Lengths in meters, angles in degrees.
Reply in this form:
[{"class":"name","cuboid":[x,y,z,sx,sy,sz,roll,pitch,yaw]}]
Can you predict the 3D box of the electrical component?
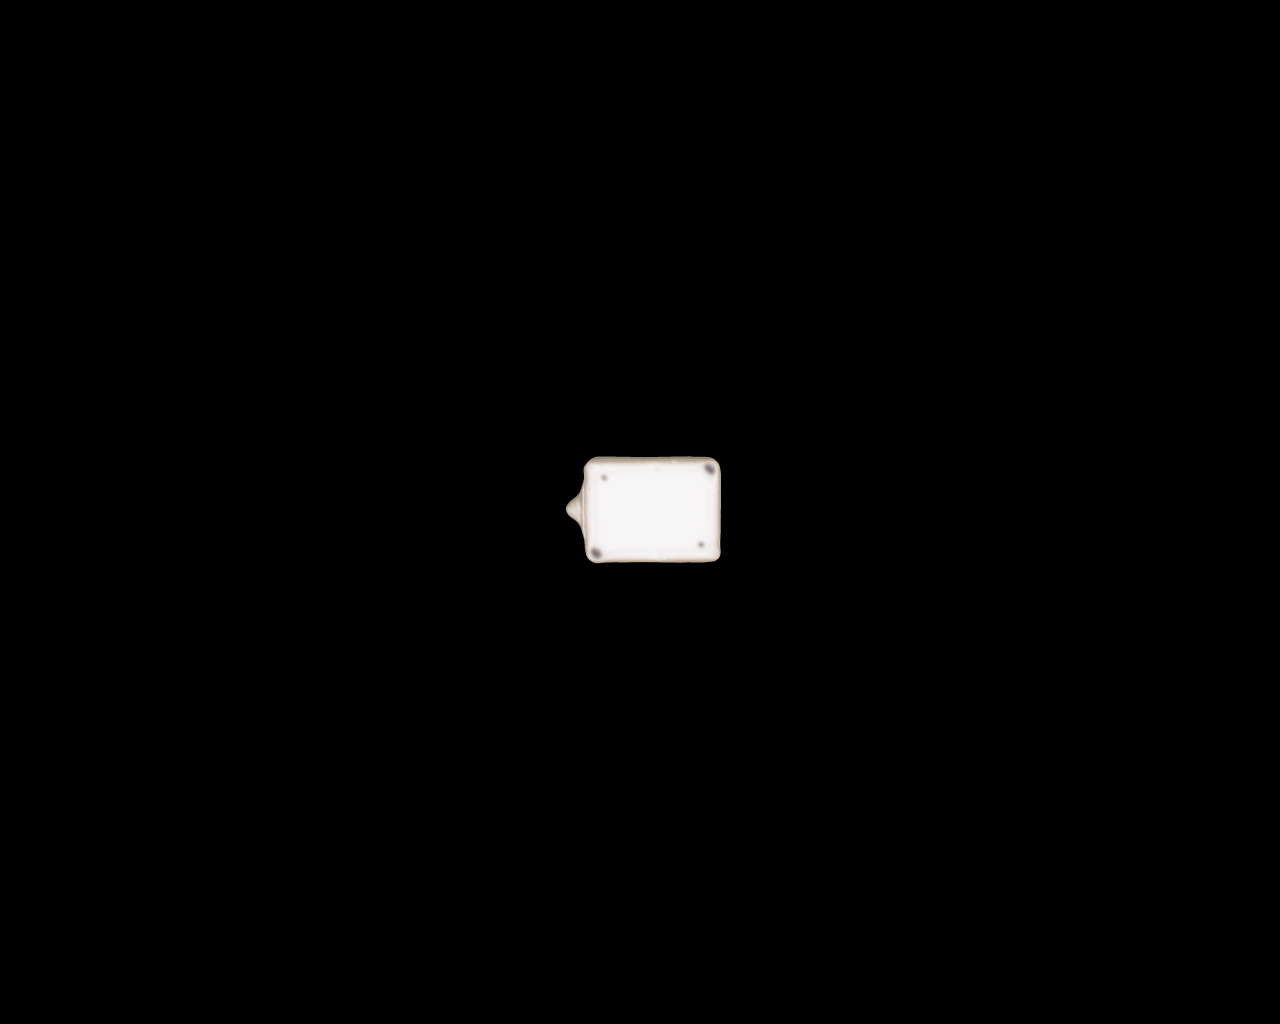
[{"class":"electrical component","cuboid":[0.001,-0.003,0.650,0.096,0.061,0.061,0,5,0]}]
